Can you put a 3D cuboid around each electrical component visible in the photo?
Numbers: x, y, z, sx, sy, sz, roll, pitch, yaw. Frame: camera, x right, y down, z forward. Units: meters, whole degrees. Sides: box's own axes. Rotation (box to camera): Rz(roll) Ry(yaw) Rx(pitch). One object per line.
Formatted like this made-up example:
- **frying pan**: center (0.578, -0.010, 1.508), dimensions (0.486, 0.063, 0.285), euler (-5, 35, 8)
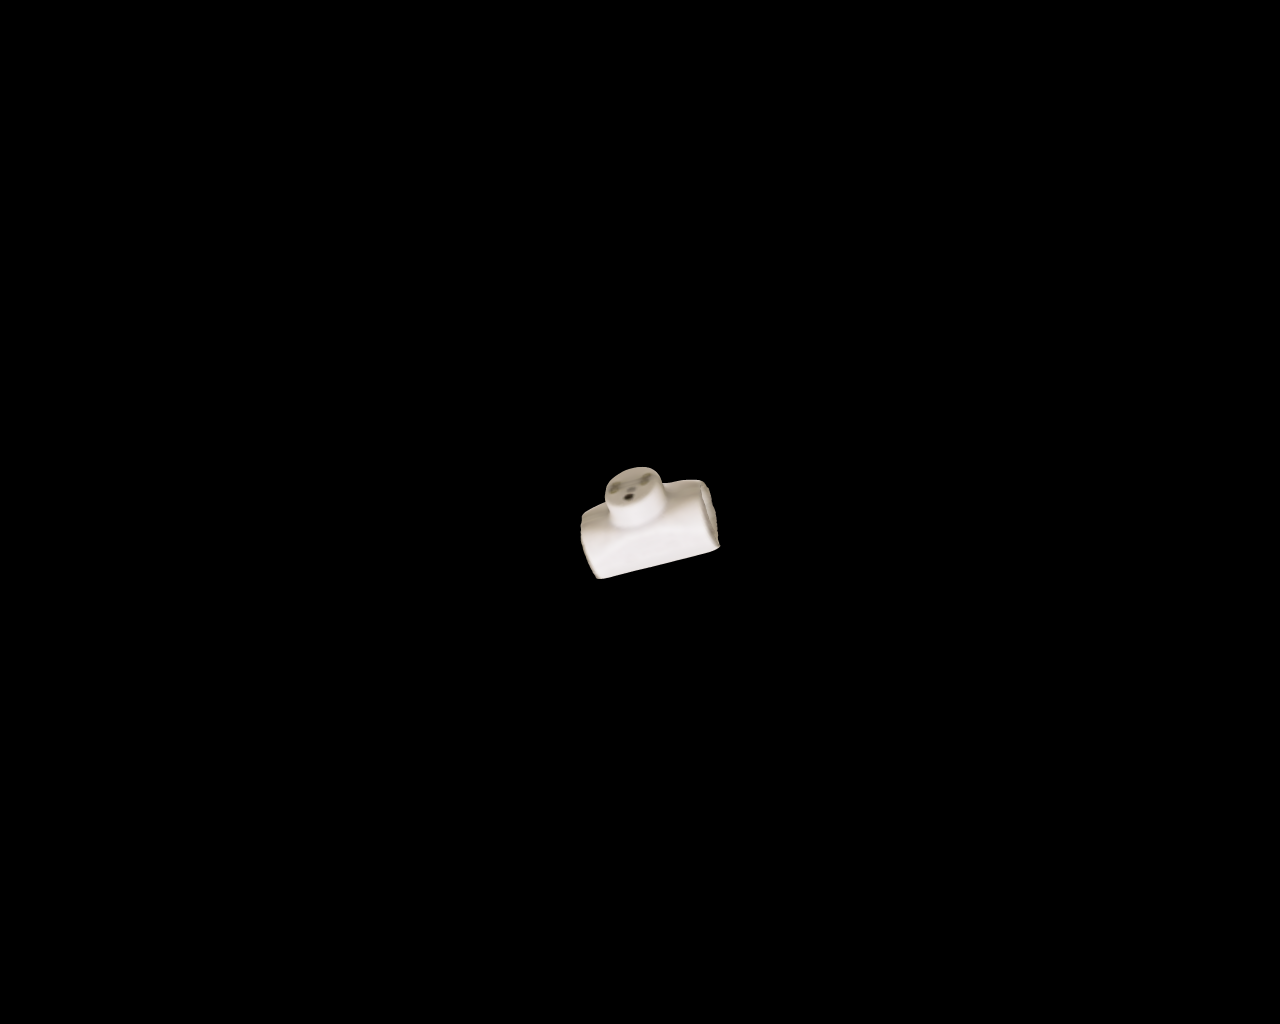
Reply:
- **electrical component**: center (0.001, -0.003, 0.650), dimensions (0.077, 0.079, 0.044), euler (-15, 36, 11)
